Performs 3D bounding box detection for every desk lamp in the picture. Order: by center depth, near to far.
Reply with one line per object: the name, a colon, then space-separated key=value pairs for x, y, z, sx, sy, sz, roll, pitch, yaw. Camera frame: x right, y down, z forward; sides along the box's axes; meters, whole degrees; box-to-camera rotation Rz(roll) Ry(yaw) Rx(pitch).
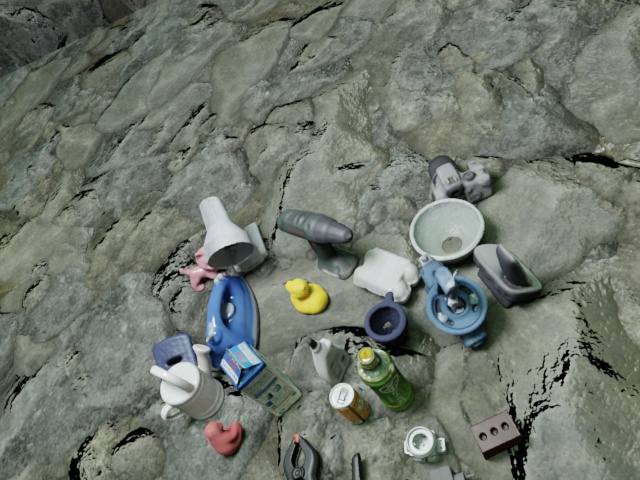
desk lamp: x=-0.226 y=-0.002 z=1.454 sx=0.118 sy=0.214 sz=0.203 roll=-29 pitch=50 yaw=5

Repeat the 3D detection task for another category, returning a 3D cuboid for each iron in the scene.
iron: x=-0.228 y=0.169 z=1.385 sx=0.118 sy=0.142 sz=0.258 roll=-15 pitch=53 yaw=16

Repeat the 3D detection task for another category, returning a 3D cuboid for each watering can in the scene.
watering can: x=-0.303 y=0.318 z=1.282 sx=0.100 sy=0.195 sz=0.173 roll=-4 pitch=56 yaw=23

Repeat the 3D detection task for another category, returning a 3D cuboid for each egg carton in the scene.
egg carton: x=0.154 y=0.081 z=1.311 sx=0.149 sy=0.070 sz=0.107 roll=21 pitch=69 yaw=35

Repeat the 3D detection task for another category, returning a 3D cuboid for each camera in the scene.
camera: x=0.323 y=-0.153 z=1.373 sx=0.143 sy=0.101 sz=0.136 roll=-24 pitch=51 yaw=8

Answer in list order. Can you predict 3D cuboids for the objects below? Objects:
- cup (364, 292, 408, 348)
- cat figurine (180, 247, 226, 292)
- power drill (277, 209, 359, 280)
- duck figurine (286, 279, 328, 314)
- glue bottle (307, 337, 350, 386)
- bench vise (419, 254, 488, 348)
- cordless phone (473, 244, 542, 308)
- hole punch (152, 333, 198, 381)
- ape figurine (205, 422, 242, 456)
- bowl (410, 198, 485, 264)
cup: x=0.152 y=0.179 z=1.228 sx=0.091 sy=0.095 sz=0.118 roll=-4 pitch=56 yaw=23
cat figurine: x=-0.308 y=0.063 z=1.511 sx=0.127 sy=0.118 sz=0.067 roll=-29 pitch=50 yaw=5
power drill: x=0.012 y=0.005 z=1.340 sx=0.228 sy=0.209 sz=0.076 roll=21 pitch=68 yaw=35
duck figurine: x=-0.036 y=0.126 z=1.359 sx=0.104 sy=0.086 sz=0.077 roll=18 pitch=67 yaw=34
glue bottle: x=0.010 y=0.242 z=1.200 sx=0.037 sy=0.174 sz=0.078 roll=14 pitch=65 yaw=32
bench vise: x=0.244 y=0.103 z=1.155 sx=0.121 sy=0.220 sz=0.206 roll=-45 pitch=51 yaw=-8
cordless phone: x=0.370 y=0.041 z=1.161 sx=0.094 sy=0.186 sz=0.147 roll=-36 pitch=50 yaw=-1
hole punch: x=-0.340 y=0.292 z=1.386 sx=0.108 sy=0.091 sz=0.101 roll=-24 pitch=51 yaw=9
ape figurine: x=-0.214 y=0.420 z=1.237 sx=0.077 sy=0.092 sz=0.076 roll=-6 pitch=55 yaw=22
bowl: x=0.293 y=-0.008 z=1.304 sx=0.167 sy=0.075 sz=0.167 roll=-12 pitch=53 yaw=17
